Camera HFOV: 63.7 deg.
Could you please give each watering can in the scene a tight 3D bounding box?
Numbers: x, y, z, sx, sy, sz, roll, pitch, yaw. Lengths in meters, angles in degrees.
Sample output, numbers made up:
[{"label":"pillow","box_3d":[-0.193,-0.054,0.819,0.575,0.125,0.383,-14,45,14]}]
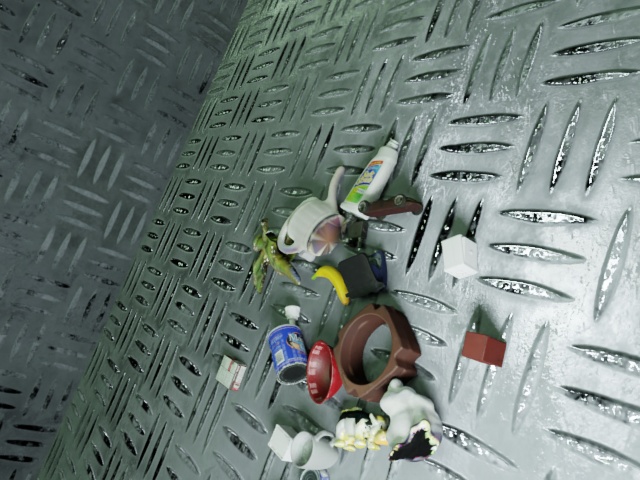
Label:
[{"label":"watering can","box_3d":[0.005,-0.083,1.645,0.349,0.102,0.227,-48,41,-4]}]

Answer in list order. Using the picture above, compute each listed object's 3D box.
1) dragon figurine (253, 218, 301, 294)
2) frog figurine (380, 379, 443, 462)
[{"label":"dragon figurine","box_3d":[-0.165,0.084,1.784,0.238,0.122,0.420,-63,29,31]},{"label":"frog figurine","box_3d":[0.190,0.388,1.114,0.162,0.122,0.135,-108,38,-66]}]
